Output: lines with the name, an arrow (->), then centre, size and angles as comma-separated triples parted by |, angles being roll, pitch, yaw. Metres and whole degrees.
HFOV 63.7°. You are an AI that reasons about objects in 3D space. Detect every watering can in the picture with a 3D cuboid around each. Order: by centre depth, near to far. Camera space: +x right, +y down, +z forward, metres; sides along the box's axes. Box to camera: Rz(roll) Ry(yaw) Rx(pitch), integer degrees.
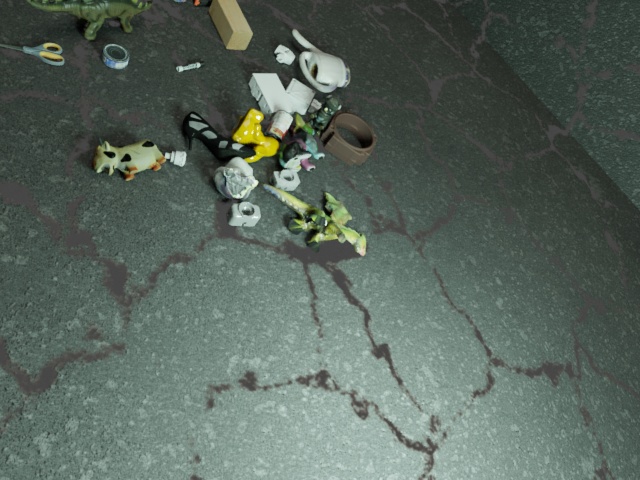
watering can -> 0.005, -0.760, 2.194 | 0.224, 0.102, 0.354 | 1, 60, -32

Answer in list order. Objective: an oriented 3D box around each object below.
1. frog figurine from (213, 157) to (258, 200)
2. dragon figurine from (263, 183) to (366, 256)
frog figurine -> -0.277, -0.202, 1.664 | 0.137, 0.121, 0.162 | 3, 23, -20
dragon figurine -> 0.005, -0.089, 1.761 | 0.410, 0.120, 0.247 | 44, 31, 0
